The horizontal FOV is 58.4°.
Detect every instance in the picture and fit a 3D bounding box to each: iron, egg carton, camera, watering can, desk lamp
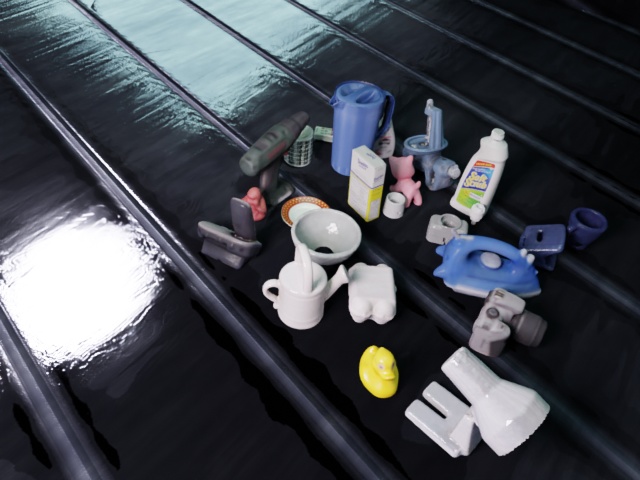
[{"bbox_3d":[0.399,0.050,1.316,0.258,0.141,0.118,11,44,5],"label":"iron"},{"bbox_3d":[0.115,0.116,1.265,0.107,0.069,0.150,4,44,-3],"label":"egg carton"},{"bbox_3d":[0.406,0.178,1.216,0.136,0.101,0.143,24,47,17],"label":"camera"},{"bbox_3d":[-0.028,0.085,1.189,0.173,0.194,0.100,-22,51,-26],"label":"watering can"},{"bbox_3d":[0.269,0.293,1.000,0.202,0.213,0.118,35,51,26],"label":"desk lamp"}]

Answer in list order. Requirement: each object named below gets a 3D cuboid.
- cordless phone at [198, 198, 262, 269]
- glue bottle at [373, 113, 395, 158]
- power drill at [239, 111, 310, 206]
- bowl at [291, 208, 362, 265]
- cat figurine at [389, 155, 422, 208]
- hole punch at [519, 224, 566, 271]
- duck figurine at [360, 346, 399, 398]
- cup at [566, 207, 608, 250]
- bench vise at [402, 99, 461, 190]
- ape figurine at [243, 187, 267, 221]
[{"bbox_3d":[-0.207,-0.038,1.299,0.147,0.185,0.094,20,46,13],"label":"cordless phone"},{"bbox_3d":[0.184,-0.312,1.635,0.078,0.173,0.037,-9,46,-15],"label":"glue bottle"},{"bbox_3d":[-0.111,-0.201,1.460,0.075,0.208,0.230,30,49,23],"label":"power drill"},{"bbox_3d":[0.013,0.005,1.362,0.167,0.075,0.167,4,44,-3],"label":"bowl"},{"bbox_3d":[0.231,-0.169,1.535,0.067,0.118,0.127,-15,48,-20],"label":"cat figurine"},{"bbox_3d":[0.545,0.008,1.413,0.101,0.091,0.109,18,45,11],"label":"hole punch"},{"bbox_3d":[0.120,0.245,1.123,0.077,0.086,0.104,-8,46,-14],"label":"duck figurine"},{"bbox_3d":[0.656,-0.017,1.449,0.118,0.095,0.091,-19,50,-24],"label":"cup"},{"bbox_3d":[0.323,-0.262,1.568,0.206,0.220,0.122,35,51,26],"label":"bench vise"},{"bbox_3d":[-0.166,-0.092,1.426,0.077,0.092,0.076,29,48,21],"label":"ape figurine"}]
